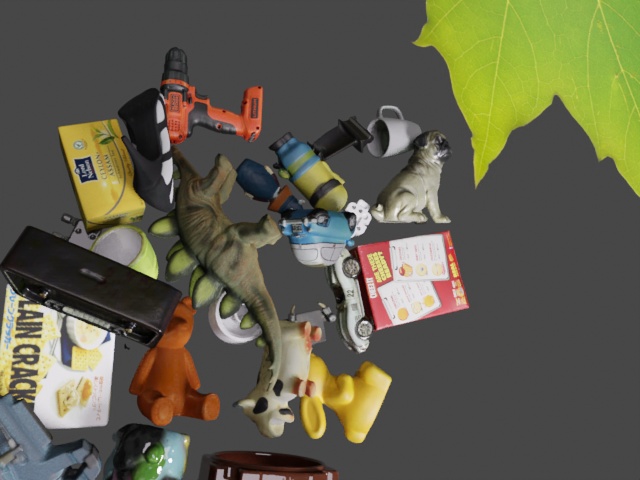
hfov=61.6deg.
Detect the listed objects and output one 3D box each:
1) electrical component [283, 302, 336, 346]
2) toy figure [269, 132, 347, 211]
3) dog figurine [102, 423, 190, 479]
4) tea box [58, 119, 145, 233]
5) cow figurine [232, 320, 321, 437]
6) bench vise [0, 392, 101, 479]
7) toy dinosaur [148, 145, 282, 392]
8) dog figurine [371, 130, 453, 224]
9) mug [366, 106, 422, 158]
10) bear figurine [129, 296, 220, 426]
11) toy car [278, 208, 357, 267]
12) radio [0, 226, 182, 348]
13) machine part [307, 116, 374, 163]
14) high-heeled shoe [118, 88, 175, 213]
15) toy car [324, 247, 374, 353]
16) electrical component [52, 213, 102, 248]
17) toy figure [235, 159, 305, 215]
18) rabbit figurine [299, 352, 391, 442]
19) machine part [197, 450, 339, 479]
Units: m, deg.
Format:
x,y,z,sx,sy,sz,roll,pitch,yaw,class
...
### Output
x,y,z,sx,sy,sz,roll,pitch,yaw,class
-0.022,0.157,0.997,0.102,0.045,0.078,-2,78,-21,electrical component
-0.023,-0.123,1.032,0.082,0.089,0.180,-36,99,20,toy figure
-0.275,0.395,0.786,0.108,0.191,0.219,22,57,-22,dog figurine
-0.366,-0.109,0.901,0.098,0.068,0.169,-18,80,-28,tea box
-0.073,0.234,0.915,0.085,0.127,0.195,31,63,-59,cow figurine
-0.429,0.338,0.718,0.240,0.129,0.223,-36,107,-22,bench vise
-0.161,0.018,0.909,0.198,0.105,0.472,-36,71,-1,toy dinosaur
0.180,-0.128,1.079,0.172,0.121,0.190,0,89,-39,dog figurine
0.159,-0.227,1.134,0.107,0.081,0.109,-6,81,-33,mug
-0.234,0.186,0.871,0.120,0.132,0.195,13,78,-40,bear figurine
-0.002,-0.003,0.954,0.161,0.109,0.103,0,89,-62,toy car
-0.325,0.075,0.776,0.229,0.131,0.073,26,60,-9,radio
0.039,-0.199,1.094,0.139,0.039,0.084,-31,74,-20,machine part
-0.280,-0.161,0.925,0.086,0.249,0.145,-18,127,11,high-heeled shoe
0.052,0.114,1.018,0.056,0.073,0.201,-8,81,-20,toy car
-0.397,-0.003,0.903,0.094,0.021,0.063,26,70,-13,electrical component
-0.091,-0.091,1.017,0.154,0.064,0.058,39,35,-13,toy figure
0.020,0.275,0.968,0.173,0.122,0.162,30,79,3,rabbit figurine
-0.085,0.385,0.840,0.201,0.201,0.087,10,72,-18,machine part
